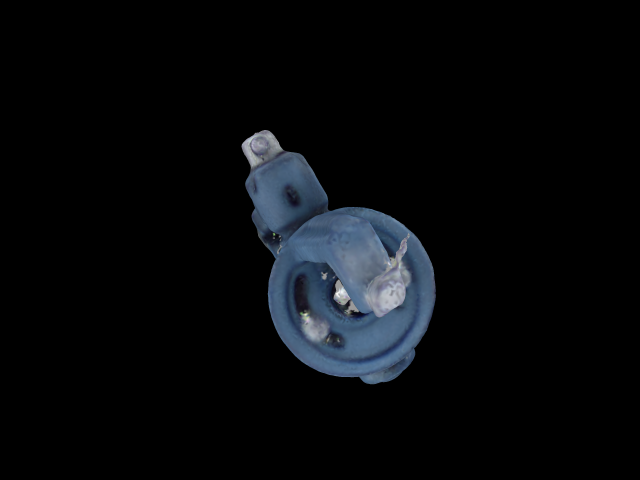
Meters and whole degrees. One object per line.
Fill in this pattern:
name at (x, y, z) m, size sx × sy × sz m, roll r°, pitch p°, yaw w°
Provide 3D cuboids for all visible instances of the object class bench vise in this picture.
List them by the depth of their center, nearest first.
bench vise at (-0.004, 0.010, 0.398) m, size 0.207 × 0.220 × 0.121 m, roll 40°, pitch 80°, yaw 9°
